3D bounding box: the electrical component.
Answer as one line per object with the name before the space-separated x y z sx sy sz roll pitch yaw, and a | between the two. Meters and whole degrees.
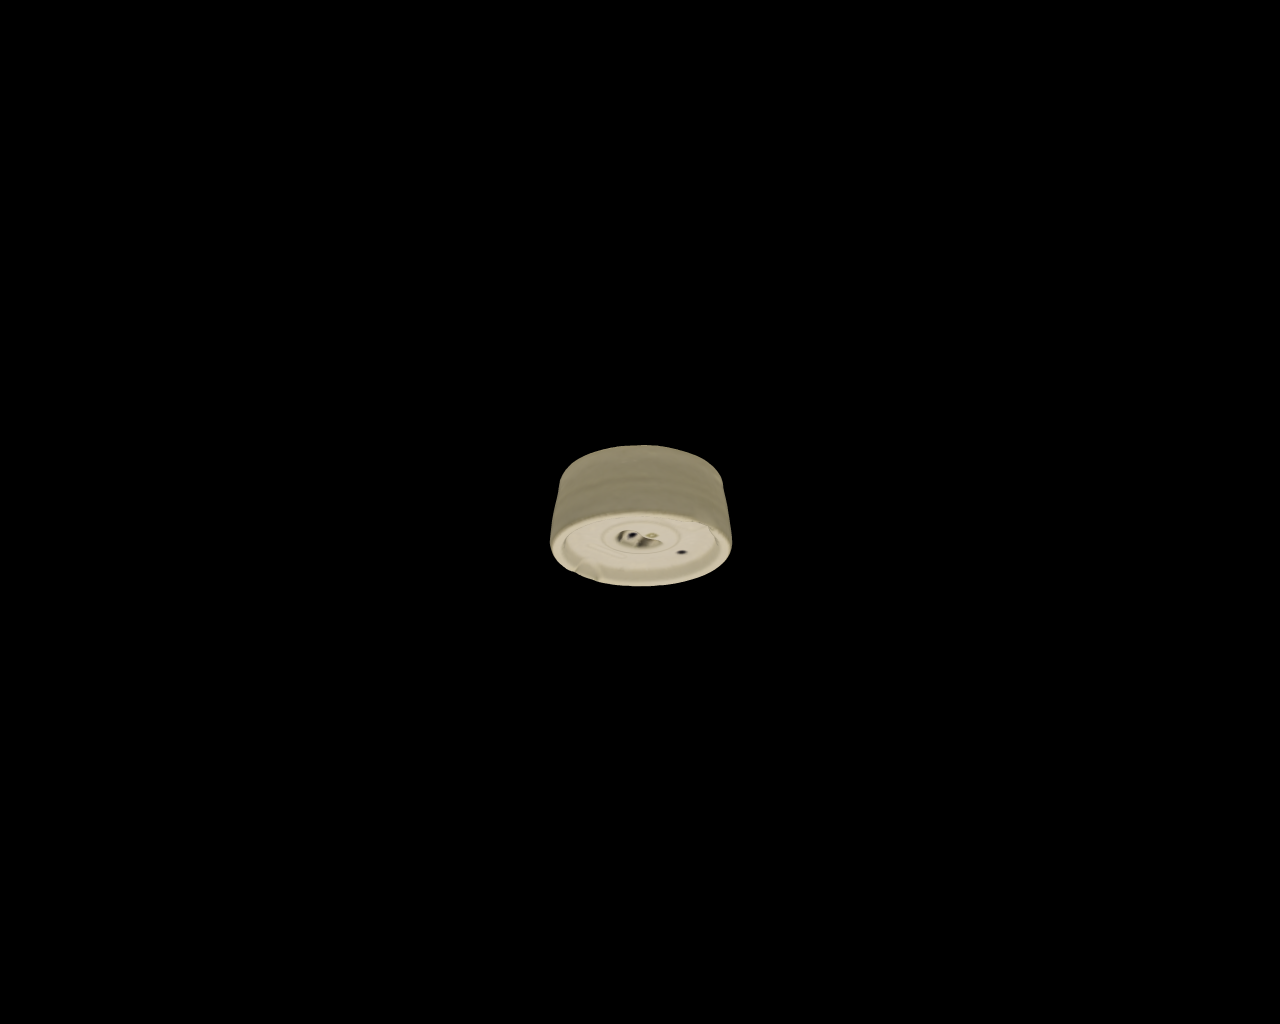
electrical component | 0.001 -0.003 0.650 0.108 0.060 0.108 0 -26 0
